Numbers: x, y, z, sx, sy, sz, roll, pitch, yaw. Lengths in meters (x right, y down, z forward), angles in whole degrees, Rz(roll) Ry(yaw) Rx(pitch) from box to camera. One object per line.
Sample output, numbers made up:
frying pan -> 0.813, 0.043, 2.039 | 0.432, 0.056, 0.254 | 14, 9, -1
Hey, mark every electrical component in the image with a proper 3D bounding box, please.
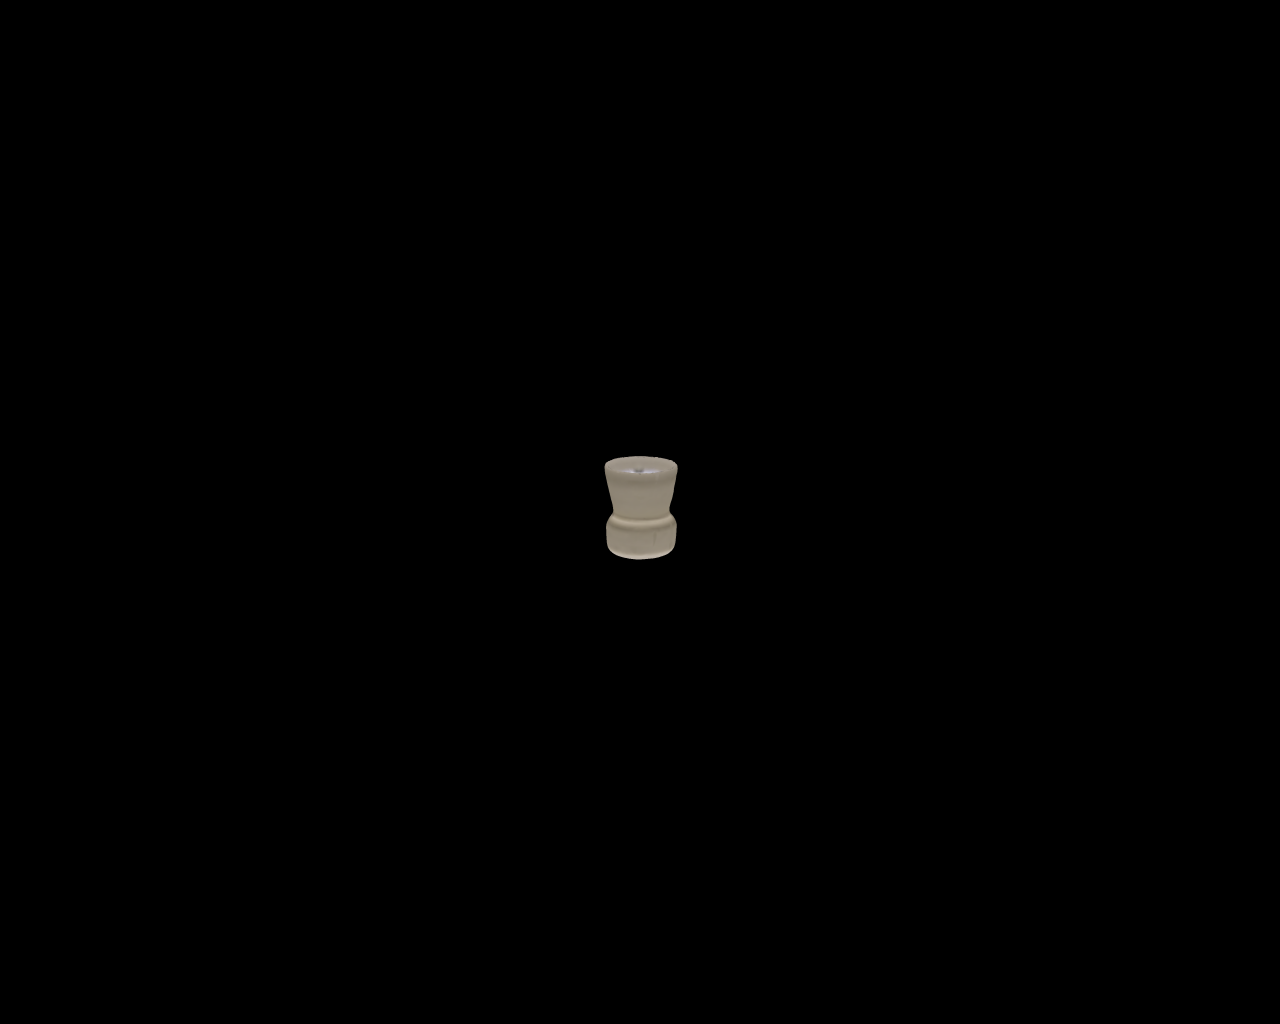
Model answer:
electrical component -> 0.001, -0.003, 0.650 | 0.045, 0.055, 0.045 | 0, 16, 0
